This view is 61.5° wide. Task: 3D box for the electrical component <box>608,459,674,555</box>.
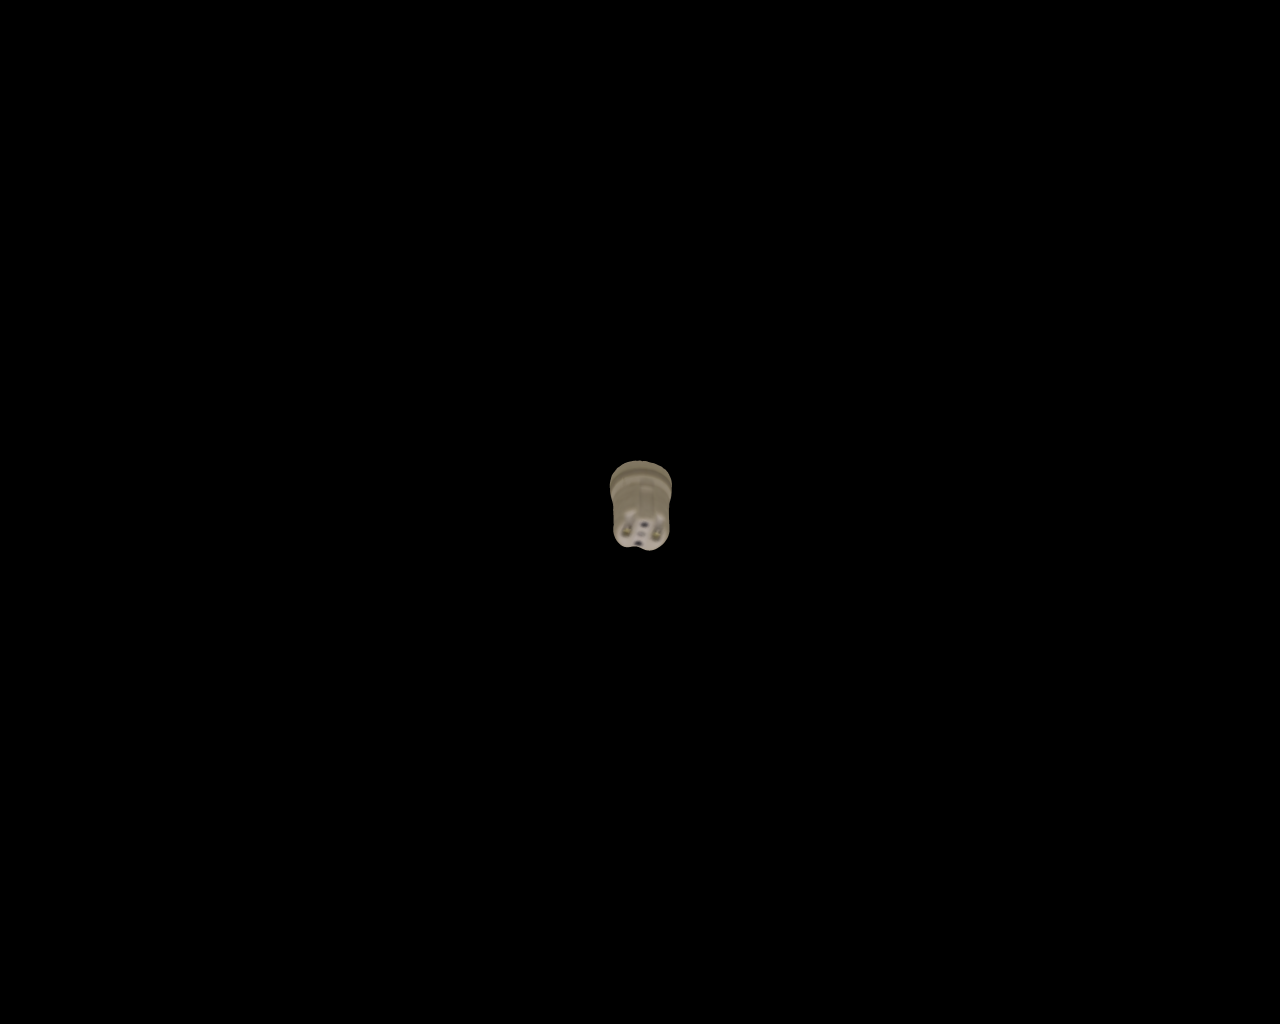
[{"bbox_3d":[0.001,-0.003,0.650,0.040,0.046,0.040,0,-42,0],"label":"electrical component"}]
